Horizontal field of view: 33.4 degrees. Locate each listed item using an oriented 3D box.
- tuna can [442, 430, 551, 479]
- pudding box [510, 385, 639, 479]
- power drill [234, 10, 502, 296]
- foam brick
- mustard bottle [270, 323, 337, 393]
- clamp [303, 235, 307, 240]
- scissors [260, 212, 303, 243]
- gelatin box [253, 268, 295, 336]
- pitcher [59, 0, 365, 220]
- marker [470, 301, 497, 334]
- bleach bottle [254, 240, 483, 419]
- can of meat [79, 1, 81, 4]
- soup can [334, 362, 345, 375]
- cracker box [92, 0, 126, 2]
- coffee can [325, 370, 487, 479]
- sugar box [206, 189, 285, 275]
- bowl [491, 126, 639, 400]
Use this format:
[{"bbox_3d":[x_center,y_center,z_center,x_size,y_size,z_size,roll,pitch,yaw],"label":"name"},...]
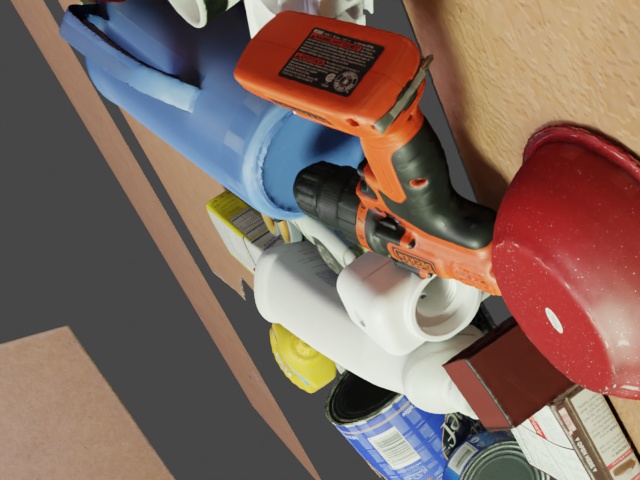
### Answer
[{"bbox_3d":[0.144,0.201,0.879,0.086,0.086,0.034,60,168,-18],"label":"tuna can"},{"bbox_3d":[0.163,0.125,0.729,0.090,0.039,0.114,59,170,-13],"label":"pudding box"},{"bbox_3d":[0.026,-0.049,0.625,0.185,0.057,0.187,20,160,38],"label":"power drill"},{"bbox_3d":[0.125,0.074,0.651,0.051,0.078,0.053,56,166,5],"label":"foam brick"},{"bbox_3d":[-0.019,0.127,1.238,0.096,0.058,0.192,58,171,7],"label":"mustard bottle"},{"bbox_3d":[-0.007,0.001,1.063,0.171,0.039,0.120,69,170,-23],"label":"clamp"},{"bbox_3d":[-0.064,-0.086,1.027,0.202,0.016,0.096,67,164,6],"label":"scissors"},{"bbox_3d":[-0.017,0.049,1.136,0.089,0.073,0.030,59,168,-12],"label":"gelatin box"},{"bbox_3d":[-0.081,-0.116,0.814,0.243,0.149,0.145,40,157,42],"label":"pitcher"},{"bbox_3d":[0.100,0.032,0.773,0.121,0.020,0.020,59,167,-13],"label":"marker"},{"bbox_3d":[0.043,0.067,0.788,0.251,0.102,0.068,-145,50,-59],"label":"bleach bottle"},{"bbox_3d":[-0.178,-0.212,1.062,0.057,0.084,0.102,46,164,41],"label":"can of meat"},{"bbox_3d":[0.062,0.122,1.035,0.068,0.068,0.102,62,167,-26],"label":"soup can"},{"bbox_3d":[-0.158,-0.273,0.707,0.214,0.072,0.164,140,131,-77],"label":"cracker box"},{"bbox_3d":[0.086,0.171,0.938,0.140,0.102,0.103,51,170,-20],"label":"coffee can"},{"bbox_3d":[-0.073,0.010,1.319,0.176,0.048,0.093,35,157,50],"label":"sugar box"},{"bbox_3d":[0.136,0.025,0.537,0.162,0.055,0.162,52,167,17],"label":"bowl"}]
